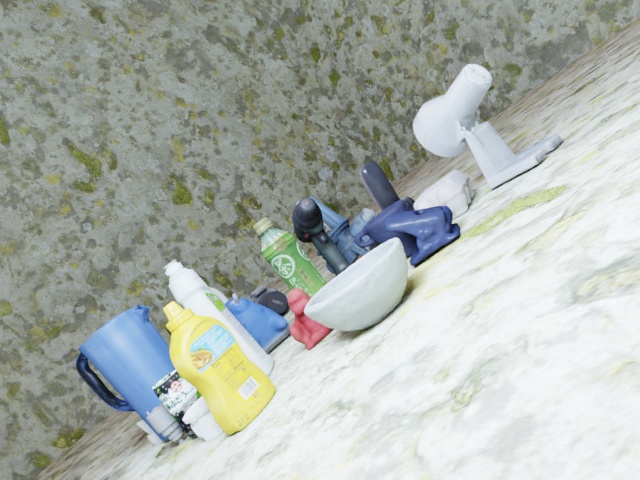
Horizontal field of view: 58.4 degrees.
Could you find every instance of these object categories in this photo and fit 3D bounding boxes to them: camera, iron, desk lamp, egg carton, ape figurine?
[{"bbox_3d":[-0.152,0.183,1.569,0.143,0.101,0.136,-39,3,-25],"label":"camera"},{"bbox_3d":[-0.163,0.184,1.218,0.119,0.141,0.258,-39,3,-24],"label":"iron"},{"bbox_3d":[0.297,-0.208,1.069,0.118,0.213,0.203,-39,3,-31],"label":"desk lamp"},{"bbox_3d":[0.244,-0.079,1.120,0.107,0.069,0.150,-36,3,27],"label":"egg carton"},{"bbox_3d":[-0.020,0.120,0.934,0.077,0.092,0.076,-36,3,27],"label":"ape figurine"}]

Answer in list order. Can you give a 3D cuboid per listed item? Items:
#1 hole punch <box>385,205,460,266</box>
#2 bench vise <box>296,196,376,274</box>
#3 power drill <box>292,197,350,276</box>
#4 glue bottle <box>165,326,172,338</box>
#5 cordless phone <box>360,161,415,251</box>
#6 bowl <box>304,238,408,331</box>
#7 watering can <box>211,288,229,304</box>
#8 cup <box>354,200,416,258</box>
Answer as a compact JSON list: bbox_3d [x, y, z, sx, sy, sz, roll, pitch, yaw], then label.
[{"bbox_3d":[0.169,-0.025,0.943,0.101,0.091,0.109,-37,3,17],"label":"hole punch"},{"bbox_3d":[0.050,-0.041,1.436,0.207,0.220,0.122,-36,3,24],"label":"bench vise"},{"bbox_3d":[0.012,0.005,1.271,0.076,0.208,0.229,-38,3,-11],"label":"power drill"},{"bbox_3d":[-0.256,0.238,1.158,0.078,0.173,0.037,-35,4,44],"label":"glue bottle"},{"bbox_3d":[0.121,-0.059,1.157,0.148,0.185,0.094,-40,4,-40],"label":"cordless phone"},{"bbox_3d":[0.063,0.074,0.792,0.167,0.075,0.167,-37,2,2],"label":"bowl"},{"bbox_3d":[-0.241,0.200,1.424,0.172,0.194,0.101,-35,4,40],"label":"watering can"},{"bbox_3d":[0.131,-0.004,1.053,0.117,0.095,0.092,-37,3,10],"label":"cup"}]
